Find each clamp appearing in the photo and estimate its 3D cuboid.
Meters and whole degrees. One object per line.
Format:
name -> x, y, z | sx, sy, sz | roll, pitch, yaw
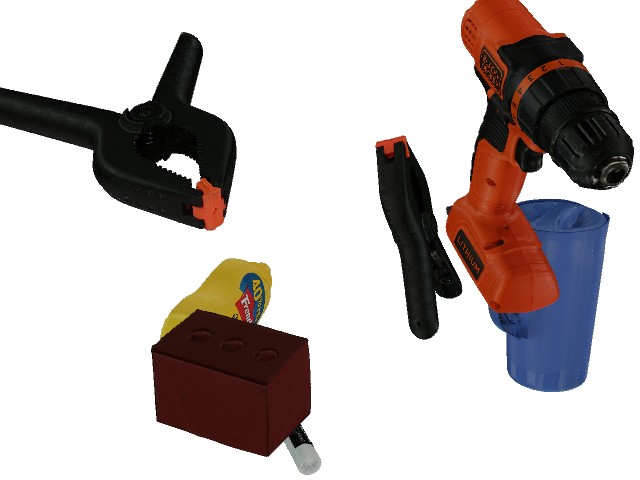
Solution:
clamp -> -0.111, -0.078, 0.723 | 0.164, 0.036, 0.210 | -28, 46, -27
clamp -> 0.081, -0.001, 0.921 | 0.039, 0.171, 0.120 | -17, 19, 18

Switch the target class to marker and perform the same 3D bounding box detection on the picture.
marker -> -0.029, 0.142, 0.856 | 0.020, 0.020, 0.121 | 0, 28, -23

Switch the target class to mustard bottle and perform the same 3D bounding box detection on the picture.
mustard bottle -> -0.100, 0.074, 1.129 | 0.058, 0.096, 0.191 | 10, 29, 19

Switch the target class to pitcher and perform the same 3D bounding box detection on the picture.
pitcher -> 0.298, 0.075, 1.413 | 0.149, 0.243, 0.145 | 4, 21, 12

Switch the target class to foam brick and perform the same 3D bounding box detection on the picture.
foam brick -> -0.051, 0.081, 0.615 | 0.078, 0.051, 0.052 | 13, 28, 23

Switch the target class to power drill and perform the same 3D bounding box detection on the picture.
power drill -> 0.136, -0.043, 0.697 | 0.057, 0.188, 0.184 | -8, 42, -12
